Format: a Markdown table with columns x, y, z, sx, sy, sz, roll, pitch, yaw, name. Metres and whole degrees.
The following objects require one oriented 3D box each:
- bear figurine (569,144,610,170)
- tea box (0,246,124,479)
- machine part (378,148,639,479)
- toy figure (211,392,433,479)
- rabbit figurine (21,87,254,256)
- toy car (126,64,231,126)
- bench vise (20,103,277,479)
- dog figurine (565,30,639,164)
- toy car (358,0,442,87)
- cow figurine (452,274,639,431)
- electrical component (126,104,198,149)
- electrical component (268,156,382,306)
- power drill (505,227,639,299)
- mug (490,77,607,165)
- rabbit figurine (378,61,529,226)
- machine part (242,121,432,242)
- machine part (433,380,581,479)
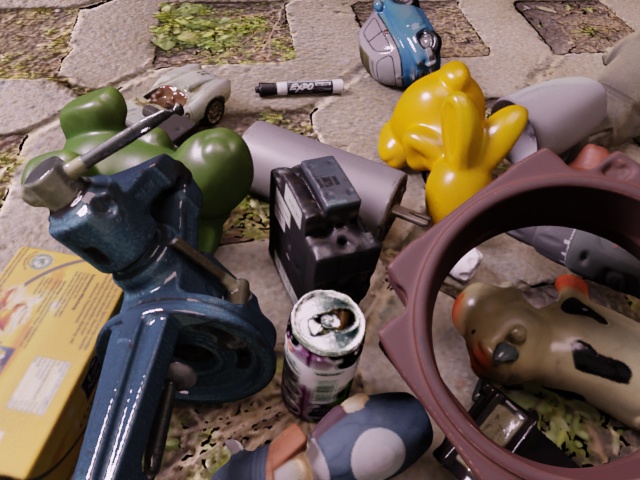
| x | y | z | sx | sy | sz | roll | pitch | yaw | name |
| --- | --- | --- | --- | --- | --- | --- | --- | --- | --- |
| 0.329 | -0.069 | 0.580 | 0.196 | 0.131 | 0.120 | 7 | 14 | -6 | bear figurine |
| -0.205 | 0.092 | 0.387 | 0.098 | 0.068 | 0.170 | 12 | 45 | 2 | tea box |
| 0.154 | 0.058 | 0.341 | 0.201 | 0.087 | 0.201 | -37 | 70 | 0 | machine part |
| 0.002 | 0.147 | 0.366 | 0.154 | 0.057 | 0.064 | -14 | 68 | -22 | toy figure |
| -0.135 | -0.042 | 0.466 | 0.170 | 0.158 | 0.121 | -1 | 46 | 17 | rabbit figurine |
| -0.187 | -0.145 | 0.624 | 0.074 | 0.056 | 0.202 | 30 | 50 | 19 | toy car |
| -0.104 | 0.063 | 0.335 | 0.129 | 0.223 | 0.241 | -12 | 46 | 14 | bench vise |
| 0.357 | -0.176 | 0.656 | 0.190 | 0.172 | 0.121 | -23 | 42 | -35 | dog figurine |
| 0.108 | -0.273 | 0.767 | 0.103 | 0.109 | 0.162 | -19 | 60 | 4 | toy car |
| 0.200 | 0.093 | 0.436 | 0.195 | 0.085 | 0.127 | 24 | 42 | 13 | cow figurine |
| -0.157 | -0.106 | 0.548 | 0.094 | 0.021 | 0.063 | 28 | 51 | 18 | electrical component |
| -0.001 | -0.001 | 0.459 | 0.058 | 0.134 | 0.115 | -14 | 52 | -20 | electrical component |
| 0.298 | -0.044 | 0.473 | 0.207 | 0.085 | 0.232 | -43 | 49 | -13 | power drill |
| 0.258 | -0.125 | 0.590 | 0.107 | 0.109 | 0.081 | -26 | 31 | -6 | mug |
| 0.148 | -0.091 | 0.573 | 0.122 | 0.162 | 0.173 | 9 | 63 | -16 | rabbit figurine |
| -0.001 | -0.062 | 0.556 | 0.243 | 0.079 | 0.079 | 22 | 48 | 14 | machine part |
| 0.153 | 0.169 | 0.371 | 0.139 | 0.039 | 0.084 | 36 | 76 | 18 | machine part |
